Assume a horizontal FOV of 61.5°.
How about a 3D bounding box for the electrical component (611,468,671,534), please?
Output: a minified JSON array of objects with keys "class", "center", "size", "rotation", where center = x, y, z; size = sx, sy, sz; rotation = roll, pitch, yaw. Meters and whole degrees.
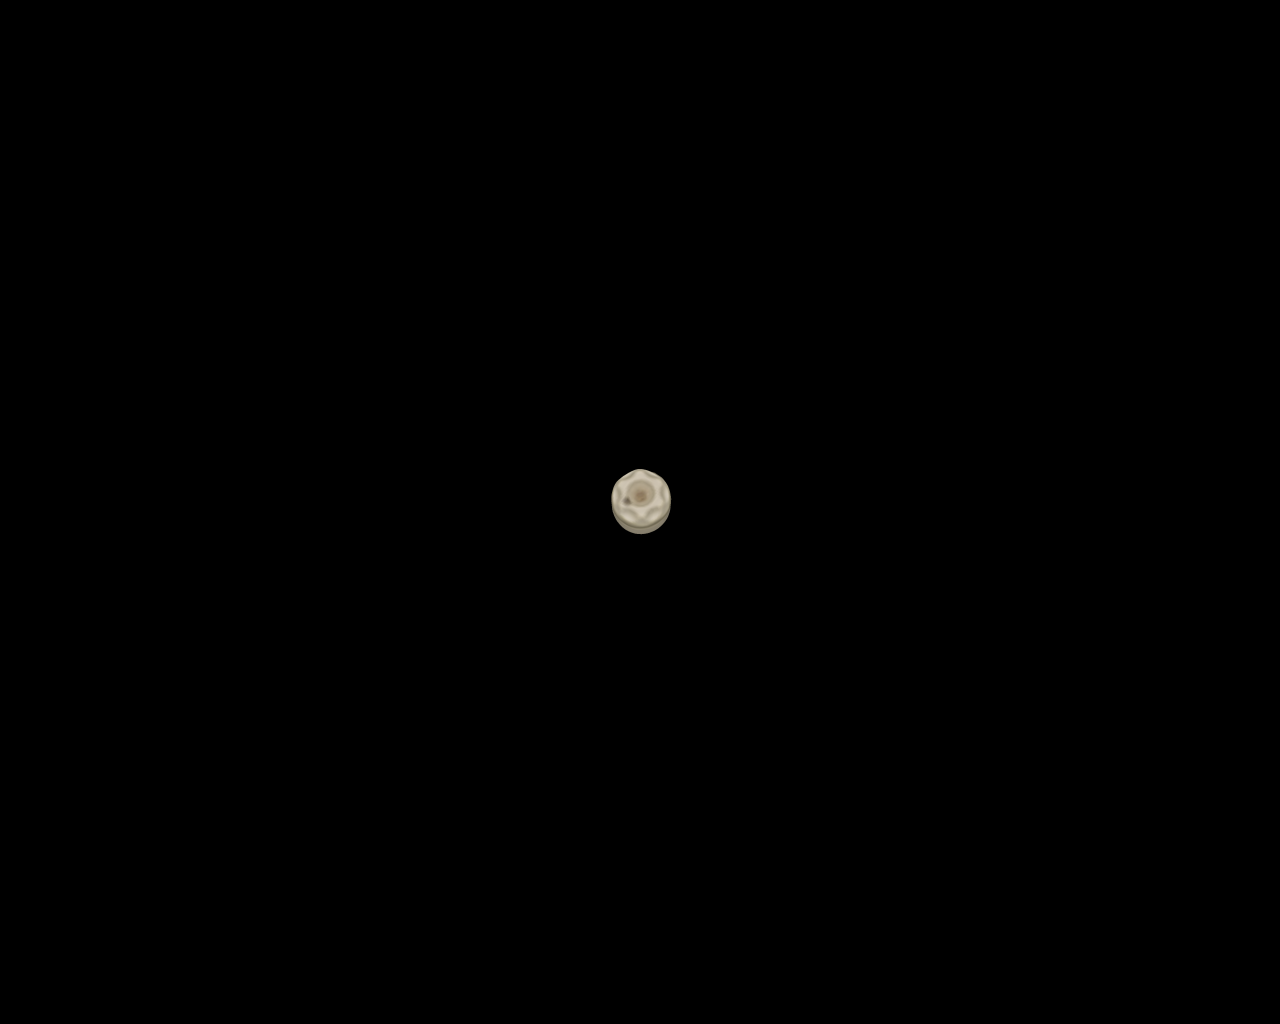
[{"class":"electrical component","center":[0.001,-0.003,0.650],"size":[0.035,0.035,0.061],"rotation":[0,-16,0]}]
